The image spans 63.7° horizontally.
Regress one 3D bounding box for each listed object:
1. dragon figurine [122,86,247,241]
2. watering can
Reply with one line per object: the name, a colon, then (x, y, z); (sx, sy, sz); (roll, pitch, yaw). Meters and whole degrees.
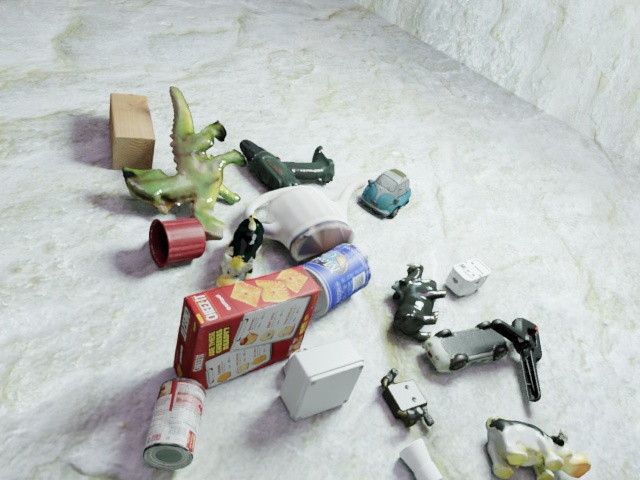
dragon figurine: (-0.310, -0.164, 1.127); (0.246, 0.414, 0.119); (-26, -18, -40)
watering can: (0.004, -0.059, 1.169); (0.350, 0.101, 0.228); (-15, 45, -26)
